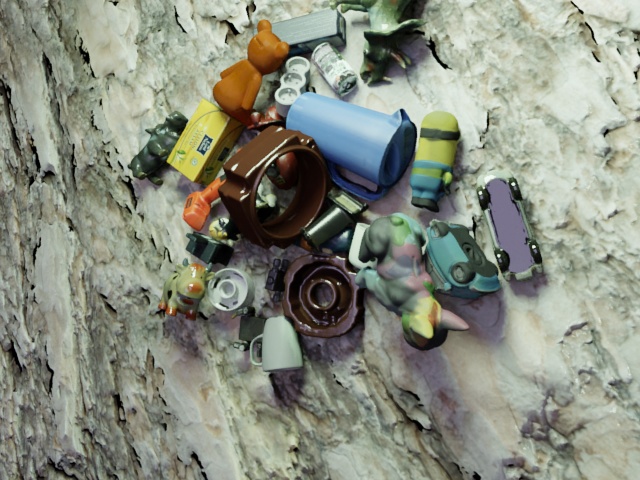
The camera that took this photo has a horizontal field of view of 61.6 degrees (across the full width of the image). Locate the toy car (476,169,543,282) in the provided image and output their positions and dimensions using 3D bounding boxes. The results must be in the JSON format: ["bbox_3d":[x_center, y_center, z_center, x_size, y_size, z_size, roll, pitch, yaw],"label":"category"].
[{"bbox_3d":[0.330,-0.026,0.941,0.074,0.056,0.201,-17,79,16],"label":"toy car"}]

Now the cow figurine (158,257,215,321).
[{"bbox_3d":[-0.286,0.104,1.152,0.195,0.085,0.127,-4,73,66],"label":"cow figurine"}]

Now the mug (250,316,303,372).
[{"bbox_3d":[-0.090,0.213,1.098,0.110,0.080,0.107,-10,72,20],"label":"mug"}]

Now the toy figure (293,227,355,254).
[{"bbox_3d":[-0.003,-0.003,1.088,0.155,0.064,0.057,4,123,29],"label":"toy figure"}]

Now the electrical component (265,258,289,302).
[{"bbox_3d":[-0.089,0.084,1.114,0.021,0.063,0.094,16,93,24],"label":"electrical component"}]

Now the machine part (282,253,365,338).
[{"bbox_3d":[0.009,0.110,1.072,0.180,0.056,0.179,-2,84,23],"label":"machine part"}]

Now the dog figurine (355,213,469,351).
[{"bbox_3d":[0.158,0.076,0.904,0.219,0.108,0.191,-132,42,-52],"label":"dog figurine"}]

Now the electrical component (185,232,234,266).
[{"bbox_3d":[-0.249,0.018,1.164,0.075,0.119,0.047,28,96,22],"label":"electrical component"}]

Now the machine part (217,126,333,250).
[{"bbox_3d":[-0.079,-0.097,1.029,0.201,0.201,0.087,-44,44,-21],"label":"machine part"}]

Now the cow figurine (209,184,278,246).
[{"bbox_3d":[-0.169,-0.040,1.137,0.167,0.098,0.068,-37,114,17],"label":"cow figurine"}]

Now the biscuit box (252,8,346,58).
[{"bbox_3d":[-0.046,-0.435,1.148,0.203,0.059,0.062,-3,85,24],"label":"biscuit box"}]

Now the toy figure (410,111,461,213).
[{"bbox_3d":[0.211,-0.145,0.986,0.082,0.089,0.180,14,88,7],"label":"toy figure"}]

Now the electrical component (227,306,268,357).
[{"bbox_3d":[-0.150,0.192,1.142,0.078,0.045,0.102,11,90,26],"label":"electrical component"}]

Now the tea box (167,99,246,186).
[{"bbox_3d":[-0.259,-0.219,1.219,0.098,0.068,0.169,35,98,24],"label":"tea box"}]

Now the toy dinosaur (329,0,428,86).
[{"bbox_3d":[0.144,-0.515,1.045,0.192,0.131,0.404,18,88,12],"label":"toy dinosaur"}]

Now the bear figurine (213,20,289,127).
[{"bbox_3d":[-0.134,-0.350,1.139,0.196,0.132,0.120,-46,69,14],"label":"bear figurine"}]

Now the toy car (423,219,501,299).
[{"bbox_3d":[0.234,0.045,0.954,0.103,0.109,0.162,-48,59,33],"label":"toy car"}]

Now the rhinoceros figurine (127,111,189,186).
[{"bbox_3d":[-0.378,-0.219,1.276,0.190,0.073,0.112,-47,58,15],"label":"rhinoceros figurine"}]

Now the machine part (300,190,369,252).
[{"bbox_3d":[0.023,-0.040,1.041,0.084,0.039,0.139,37,69,26],"label":"machine part"}]

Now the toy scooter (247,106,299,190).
[{"bbox_3d":[-0.097,-0.197,1.107,0.075,0.135,0.184,-13,81,21],"label":"toy scooter"}]
